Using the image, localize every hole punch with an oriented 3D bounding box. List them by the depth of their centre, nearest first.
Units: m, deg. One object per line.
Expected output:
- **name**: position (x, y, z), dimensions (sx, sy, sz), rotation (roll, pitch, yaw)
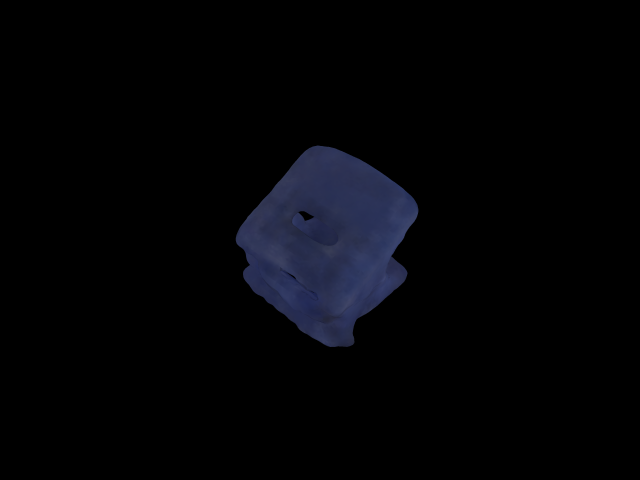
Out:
- **hole punch**: position (0.004, 0.001, 0.400), dimensions (0.108, 0.091, 0.101), rotation (33, 54, 29)
